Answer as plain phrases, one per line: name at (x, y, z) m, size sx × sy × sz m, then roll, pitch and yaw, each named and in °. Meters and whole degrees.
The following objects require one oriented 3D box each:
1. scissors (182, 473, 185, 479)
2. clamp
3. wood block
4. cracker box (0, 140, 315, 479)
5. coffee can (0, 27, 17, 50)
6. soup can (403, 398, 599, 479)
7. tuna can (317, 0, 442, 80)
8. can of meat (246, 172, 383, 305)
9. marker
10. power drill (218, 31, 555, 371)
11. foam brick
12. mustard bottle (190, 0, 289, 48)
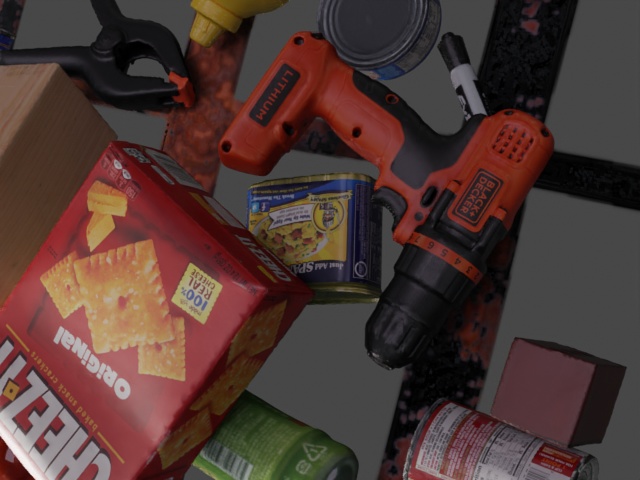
scissors at (-0.157, 0.228, 0.819) m, size 0.096 × 0.016 × 0.202 m, roll 9°, pitch 86°, yaw 29°
clamp at (-0.167, -0.162, 0.867) m, size 0.171 × 0.039 × 0.120 m, roll 22°, pitch 77°, yaw 15°
wood block at (-0.254, -0.029, 0.820) m, size 0.090 × 0.090 × 0.206 m, roll 3°, pitch 56°, yaw 32°
cracker box at (-0.130, 0.066, 0.714) m, size 0.164 × 0.072 × 0.214 m, roll 42°, pitch 105°, yaw 26°
coffee can at (-0.340, -0.136, 0.925) m, size 0.103 × 0.102 × 0.140 m, roll 28°, pitch 95°, yaw 28°
soup can at (0.112, 0.146, 0.660) m, size 0.102 × 0.068 × 0.068 m, roll 18°, pitch 90°, yaw 29°
tuna can at (0.043, -0.159, 0.764) m, size 0.086 × 0.033 × 0.086 m, roll -5°, pitch 80°, yaw 27°
can of meat at (-0.005, 0.001, 0.752) m, size 0.102 × 0.057 × 0.084 m, roll -4°, pitch 78°, yaw 27°
marker at (0.107, -0.089, 0.728) m, size 0.020 × 0.020 × 0.121 m, roll -25°, pitch 71°, yaw 22°
power drill at (0.030, -0.034, 0.689) m, size 0.188 × 0.057 × 0.184 m, roll 32°, pitch 84°, yaw 11°
foam brick at (0.145, 0.091, 0.646) m, size 0.053 × 0.078 × 0.051 m, roll 19°, pitch 92°, yaw 29°
mustard bottle at (-0.043, -0.232, 0.808) m, size 0.096 × 0.058 × 0.192 m, roll 35°, pitch 99°, yaw 22°
